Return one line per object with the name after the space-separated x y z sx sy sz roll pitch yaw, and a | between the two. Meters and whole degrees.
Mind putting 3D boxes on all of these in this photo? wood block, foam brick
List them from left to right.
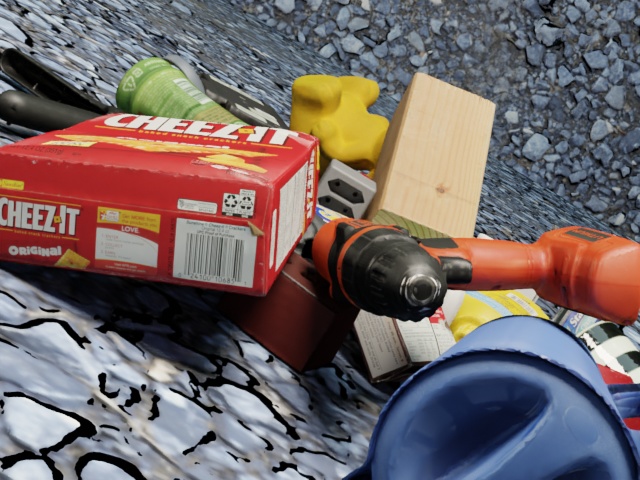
-0.020 0.045 0.720 0.078 0.051 0.053 36 15 17 | foam brick
0.101 -0.055 1.024 0.091 0.090 0.206 22 46 -4 | wood block

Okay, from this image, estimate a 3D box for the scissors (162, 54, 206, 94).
-0.103 -0.115 1.071 0.202 0.096 0.016 35 50 23 | scissors

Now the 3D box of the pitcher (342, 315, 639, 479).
0.123 0.109 0.619 0.149 0.145 0.242 33 11 10 | pitcher

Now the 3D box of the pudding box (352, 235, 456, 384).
0.055 0.048 0.794 0.089 0.039 0.113 8 57 -57 | pudding box

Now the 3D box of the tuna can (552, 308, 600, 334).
0.254 0.090 1.082 0.034 0.086 0.086 35 14 7 | tuna can

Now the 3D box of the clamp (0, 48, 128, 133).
-0.180 -0.091 0.894 0.209 0.036 0.164 27 14 -16 | clamp

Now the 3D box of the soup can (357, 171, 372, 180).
0.063 -0.015 1.084 0.102 0.068 0.068 34 14 10 | soup can

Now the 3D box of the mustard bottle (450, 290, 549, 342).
0.151 0.081 0.946 0.096 0.058 0.191 41 15 17 | mustard bottle

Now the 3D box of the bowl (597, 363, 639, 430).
0.188 0.115 0.826 0.162 0.055 0.162 21 0 0 | bowl

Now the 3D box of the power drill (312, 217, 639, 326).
0.098 0.019 0.657 0.187 0.057 0.184 4 7 -13 | power drill

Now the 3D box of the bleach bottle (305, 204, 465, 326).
-0.006 0.001 0.892 0.250 0.068 0.102 27 13 -9 | bleach bottle

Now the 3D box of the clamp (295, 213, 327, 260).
-0.018 -0.009 0.828 0.171 0.039 0.120 47 58 3 | clamp

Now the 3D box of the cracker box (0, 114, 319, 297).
-0.094 -0.033 0.679 0.164 0.072 0.213 7 13 5 | cracker box
